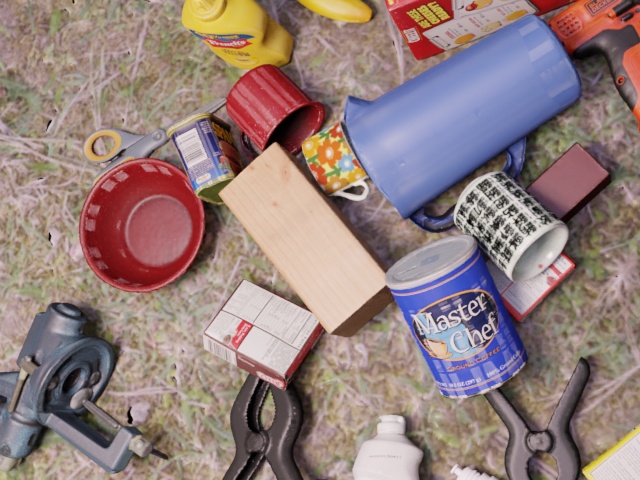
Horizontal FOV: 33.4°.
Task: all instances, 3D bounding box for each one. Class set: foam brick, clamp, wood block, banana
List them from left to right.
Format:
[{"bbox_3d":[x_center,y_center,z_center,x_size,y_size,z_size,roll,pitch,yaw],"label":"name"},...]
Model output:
[{"bbox_3d":[-0.054,0.234,1.190,0.165,0.036,0.210,-1,73,34],"label":"clamp"},{"bbox_3d":[-0.017,-0.322,1.275,0.070,0.037,0.198,-37,74,9],"label":"banana"},{"bbox_3d":[-0.008,0.002,1.199,0.090,0.090,0.206,-42,74,7],"label":"wood block"},{"bbox_3d":[0.241,0.205,1.127,0.120,0.039,0.171,-17,81,18],"label":"clamp"},{"bbox_3d":[0.267,-0.059,1.148,0.078,0.053,0.051,-43,74,6],"label":"foam brick"}]

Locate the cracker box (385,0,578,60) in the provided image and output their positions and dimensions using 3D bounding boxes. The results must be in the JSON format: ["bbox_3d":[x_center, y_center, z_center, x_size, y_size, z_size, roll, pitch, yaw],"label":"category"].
[{"bbox_3d":[0.180,-0.285,1.147,0.214,0.164,0.072,-19,75,12],"label":"cracker box"}]

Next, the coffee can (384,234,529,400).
[{"bbox_3d":[0.142,0.079,1.111,0.103,0.102,0.140,-24,104,11],"label":"coffee can"}]

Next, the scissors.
[{"bbox_3d":[-0.214,-0.135,1.317,0.202,0.016,0.096,-43,73,6],"label":"scissors"}]

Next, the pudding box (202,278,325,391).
[{"bbox_3d":[-0.063,0.105,1.209,0.113,0.039,0.090,26,58,16],"label":"pudding box"}]

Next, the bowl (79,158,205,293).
[{"bbox_3d":[-0.203,-0.014,1.275,0.162,0.055,0.162,-2,82,16],"label":"bowl"}]

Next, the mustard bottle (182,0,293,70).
[{"bbox_3d":[-0.102,-0.245,1.207,0.096,0.191,0.058,10,85,17],"label":"mustard bottle"}]

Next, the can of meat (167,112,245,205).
[{"bbox_3d":[-0.125,-0.092,1.241,0.057,0.102,0.084,-25,78,11],"label":"can of meat"}]

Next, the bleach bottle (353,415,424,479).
[{"bbox_3d":[0.083,0.313,1.132,0.102,0.068,0.251,1,70,3],"label":"bleach bottle"}]

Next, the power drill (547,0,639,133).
[{"bbox_3d":[0.362,-0.210,1.141,0.184,0.057,0.188,-33,72,13],"label":"power drill"}]

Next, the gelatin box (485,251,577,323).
[{"bbox_3d":[0.222,0.034,1.160,0.089,0.030,0.073,-46,72,5],"label":"gelatin box"}]

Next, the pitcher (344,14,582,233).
[{"bbox_3d":[0.160,-0.129,1.159,0.243,0.149,0.145,-31,60,6],"label":"pitcher"}]

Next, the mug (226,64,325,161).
[{"bbox_3d":[-0.059,-0.141,1.243,0.081,0.093,0.117,47,132,22],"label":"mug"}]

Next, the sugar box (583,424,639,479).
[{"bbox_3d":[0.364,0.217,1.086,0.176,0.048,0.093,-40,74,3],"label":"sugar box"}]
